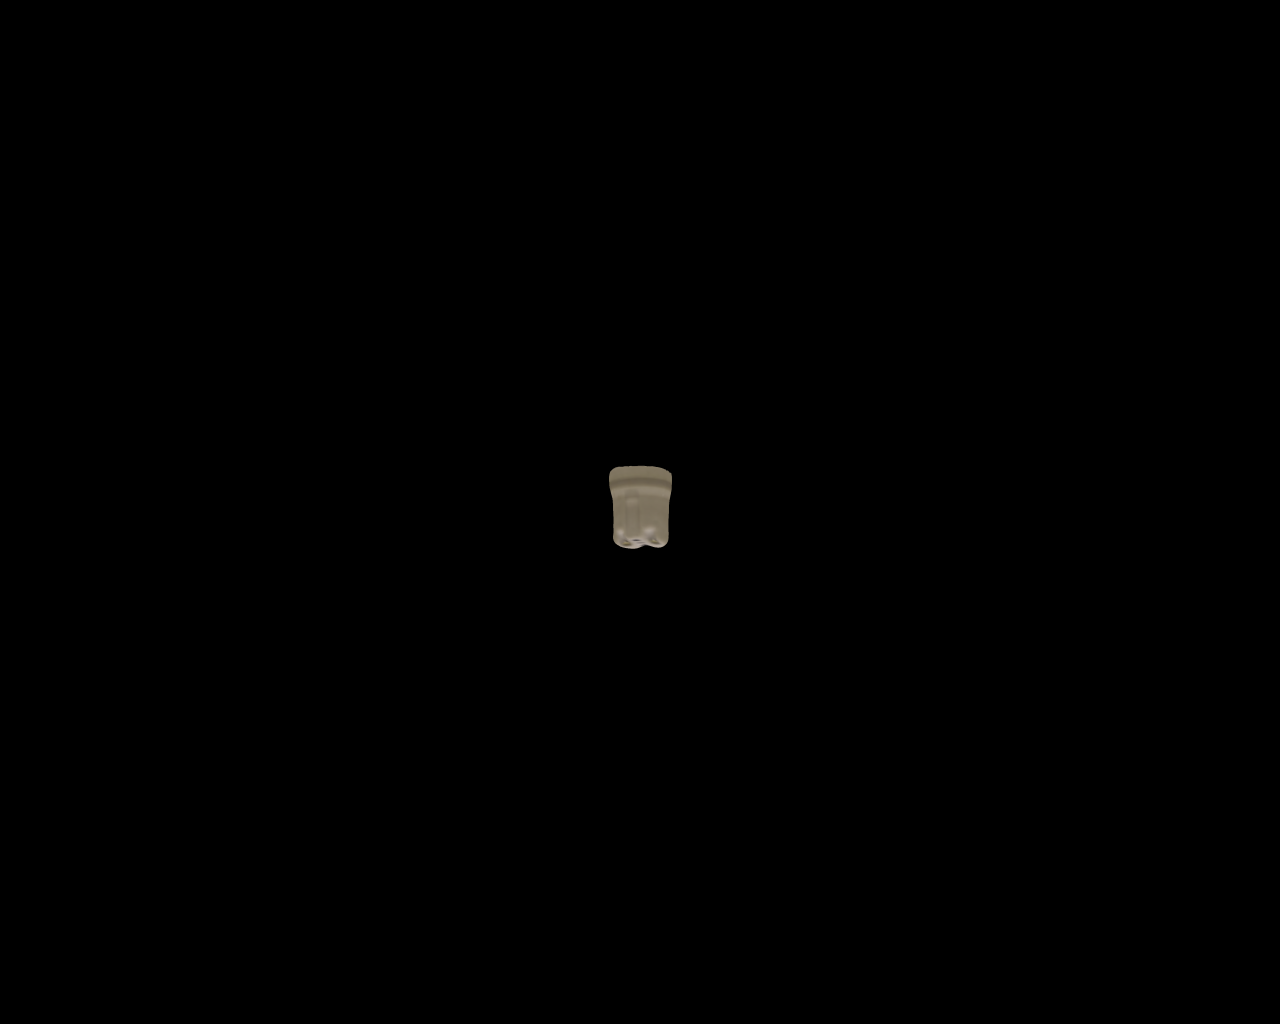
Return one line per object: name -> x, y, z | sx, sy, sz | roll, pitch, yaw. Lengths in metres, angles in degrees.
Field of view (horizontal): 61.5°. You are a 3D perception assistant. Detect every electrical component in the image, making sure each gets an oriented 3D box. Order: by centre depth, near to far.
electrical component -> 0.001, -0.003, 0.650 | 0.040, 0.046, 0.040 | 0, -11, 0
